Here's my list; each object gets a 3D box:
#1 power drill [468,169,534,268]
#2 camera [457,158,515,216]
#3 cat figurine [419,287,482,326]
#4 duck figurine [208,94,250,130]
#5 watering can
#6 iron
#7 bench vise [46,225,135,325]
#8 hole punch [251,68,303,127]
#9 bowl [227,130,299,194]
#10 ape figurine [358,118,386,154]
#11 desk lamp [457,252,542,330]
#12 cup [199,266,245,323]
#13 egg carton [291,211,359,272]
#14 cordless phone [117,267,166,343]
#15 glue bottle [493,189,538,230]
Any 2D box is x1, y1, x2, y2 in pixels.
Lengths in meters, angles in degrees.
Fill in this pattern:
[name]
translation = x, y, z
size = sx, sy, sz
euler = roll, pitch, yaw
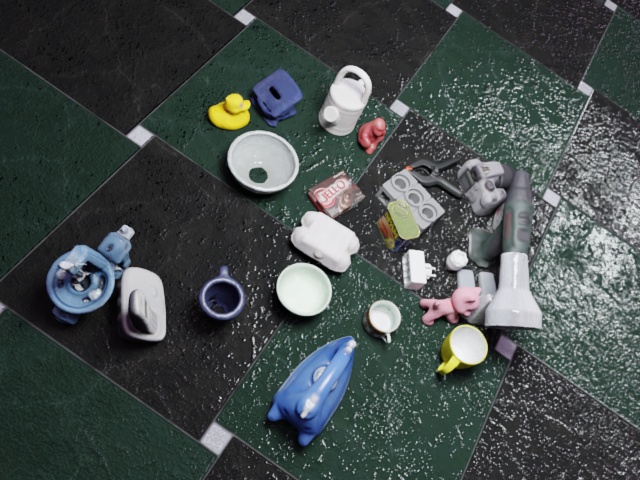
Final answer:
[power drill]
translation = 0.442, -0.029, 1.389
size = 0.076, 0.208, 0.229
euler = 12, 62, -11
[camera]
translation = 0.458, -0.154, 1.518
size = 0.137, 0.100, 0.143
euler = -11, 68, -22
[cat figurine]
translation = 0.308, 0.145, 1.313
size = 0.128, 0.117, 0.067
euler = -3, 66, -19
[duck figurine]
translation = -0.218, -0.320, 1.394
size = 0.105, 0.086, 0.077
euler = -4, 66, -19
[watering can]
translation = 0.067, -0.352, 1.437
size = 0.101, 0.194, 0.173
euler = 18, 61, -8
[iron]
translation = 0.013, 0.272, 1.143
size = 0.118, 0.141, 0.259
euler = 37, 60, 3
[bench vise]
translation = -0.434, 0.039, 1.071
size = 0.121, 0.219, 0.207
euler = 17, 61, -9
[hole punch]
translation = -0.110, -0.360, 1.444
size = 0.101, 0.091, 0.108
euler = -31, 77, -28
[bowl]
translation = -0.138, -0.171, 1.352
size = 0.168, 0.074, 0.167
euler = 7, 63, -14
[ape figurine]
translation = 0.140, -0.280, 1.484
size = 0.078, 0.092, 0.076
euler = -16, 70, -23
[desk lamp]
translation = 0.404, 0.129, 1.297
size = 0.118, 0.213, 0.203
euler = 7, 63, -14
[cup]
translation = -0.205, 0.120, 1.176
size = 0.092, 0.095, 0.117
euler = 5, 63, -15
[egg carton]
translation = 0.012, 0.005, 1.316
size = 0.150, 0.069, 0.107
euler = 31, 60, -1
[cordless phone]
translation = -0.339, 0.109, 1.086
size = 0.094, 0.185, 0.147
euler = -5, 66, -19
[glue bottle]
translation = 0.500, -0.083, 1.455
size = 0.037, 0.173, 0.078
euler = 20, 60, -7
